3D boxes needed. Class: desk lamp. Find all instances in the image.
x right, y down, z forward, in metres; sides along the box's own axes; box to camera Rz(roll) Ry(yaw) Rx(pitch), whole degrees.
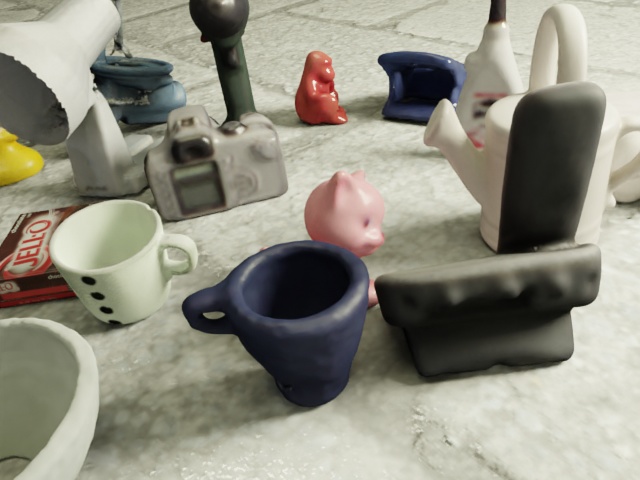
[{"bbox_3d":[-0.264,-0.154,0.636,0.117,0.214,0.203,6,37,20],"label":"desk lamp"}]

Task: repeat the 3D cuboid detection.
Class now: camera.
[{"bbox_3d":[-0.120,-0.105,0.634,0.143,0.101,0.136,-14,34,-8],"label":"camera"}]

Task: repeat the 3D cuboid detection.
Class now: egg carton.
[{"bbox_3d":[0.316,-0.097,0.559,0.107,0.069,0.150,1,35,13],"label":"egg carton"}]

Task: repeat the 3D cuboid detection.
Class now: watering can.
[{"bbox_3d":[0.175,-0.084,0.458,0.173,0.194,0.100,-13,34,-8],"label":"watering can"}]

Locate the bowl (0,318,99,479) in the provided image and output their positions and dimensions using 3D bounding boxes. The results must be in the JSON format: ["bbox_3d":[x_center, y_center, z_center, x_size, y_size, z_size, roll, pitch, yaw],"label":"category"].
[{"bbox_3d":[-0.204,0.127,0.334,0.167,0.075,0.167,-5,34,4],"label":"bowl"}]

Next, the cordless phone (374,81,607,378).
[{"bbox_3d":[0.107,-0.009,0.370,0.147,0.185,0.094,-10,34,-3],"label":"cordless phone"}]

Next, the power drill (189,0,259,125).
[{"bbox_3d":[-0.107,-0.215,0.697,0.075,0.209,0.229,-13,34,-7],"label":"power drill"}]

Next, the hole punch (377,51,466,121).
[{"bbox_3d":[0.136,-0.214,0.750,0.108,0.091,0.101,13,40,29],"label":"hole punch"}]

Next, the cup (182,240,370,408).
[{"bbox_3d":[-0.023,0.063,0.372,0.117,0.095,0.091,-8,34,0],"label":"cup"}]

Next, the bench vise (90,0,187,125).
[{"bbox_3d":[-0.285,-0.236,0.755,0.121,0.220,0.208,14,40,29],"label":"bench vise"}]

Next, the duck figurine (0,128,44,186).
[{"bbox_3d":[-0.421,-0.119,0.731,0.104,0.086,0.077,-14,34,-8],"label":"duck figurine"}]

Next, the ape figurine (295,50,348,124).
[{"bbox_3d":[0.001,-0.206,0.766,0.076,0.092,0.078,6,37,20],"label":"ape figurine"}]

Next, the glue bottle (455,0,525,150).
[{"bbox_3d":[0.180,-0.168,0.599,0.078,0.173,0.037,3,36,16],"label":"glue bottle"}]

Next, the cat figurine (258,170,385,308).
[{"bbox_3d":[0.004,0.002,0.437,0.128,0.118,0.067,-31,40,-30],"label":"cat figurine"}]
